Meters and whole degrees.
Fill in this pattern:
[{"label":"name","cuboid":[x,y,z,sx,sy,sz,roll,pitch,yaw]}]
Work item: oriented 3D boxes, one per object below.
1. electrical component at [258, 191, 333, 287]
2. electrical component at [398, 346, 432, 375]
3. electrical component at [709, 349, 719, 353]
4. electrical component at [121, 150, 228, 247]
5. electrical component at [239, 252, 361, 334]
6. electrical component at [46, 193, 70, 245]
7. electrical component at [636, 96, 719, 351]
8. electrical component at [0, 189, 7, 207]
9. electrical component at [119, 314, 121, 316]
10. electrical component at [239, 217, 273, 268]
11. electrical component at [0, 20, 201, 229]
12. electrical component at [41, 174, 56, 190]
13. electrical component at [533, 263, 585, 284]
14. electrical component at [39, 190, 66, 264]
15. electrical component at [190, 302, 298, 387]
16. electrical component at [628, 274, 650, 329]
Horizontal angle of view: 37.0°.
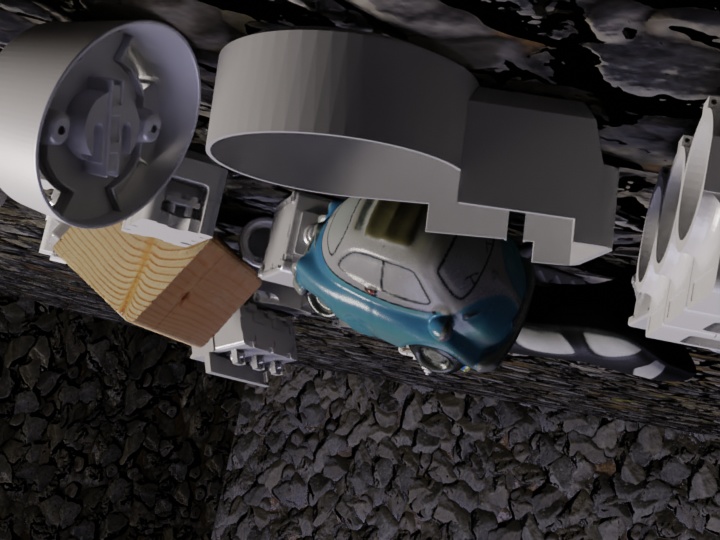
[{"label":"electrical component","cuboid":[-0.033,-0.019,0.812,0.061,0.061,0.096,14,172,-14]},{"label":"electrical component","cuboid":[0.073,0.053,1.026,0.062,0.096,0.061,11,175,5]},{"label":"electrical component","cuboid":[0.285,0.045,0.874,0.044,0.044,0.065,12,176,0]},{"label":"electrical component","cuboid":[-0.129,-0.052,0.749,0.050,0.055,0.089,15,171,-20]},{"label":"electrical component","cuboid":[-0.030,0.022,1.092,0.186,0.060,0.105,14,172,-15]},{"label":"electrical component","cuboid":[-0.240,-0.051,0.909,0.077,0.065,0.047,44,164,-11]},{"label":"electrical component","cuboid":[0.158,-0.019,0.443,0.062,0.089,0.150,11,172,8]},{"label":"electrical component","cuboid":[-0.346,-0.077,0.943,0.078,0.040,0.040,11,172,12]},{"label":"electrical component","cuboid":[-0.241,0.010,1.201,0.099,0.099,0.064,5,176,40]},{"label":"electrical component","cuboid":[-0.086,-0.022,0.945,0.044,0.044,0.065,13,176,-8]},{"label":"electrical component","cuboid":[-0.124,-0.069,0.500,0.064,0.099,0.099,14,174,31]},{"label":"electrical component","cuboid":[-0.204,-0.076,0.745,0.064,0.042,0.081,13,173,-31]},{"label":"electrical component","cuboid":[0.131,0.021,0.904,0.083,0.047,0.076,17,171,-29]},{"label":"electrical component","cuboid":[-0.240,-0.030,1.029,0.121,0.063,0.079,14,171,-17]},{"label":"electrical component","cuboid":[-0.115,0.070,1.086,0.063,0.078,0.121,-15,162,20]},{"label":"electrical component","cuboid":[0.237,0.019,0.728,0.100,0.048,0.099,11,172,4]}]
